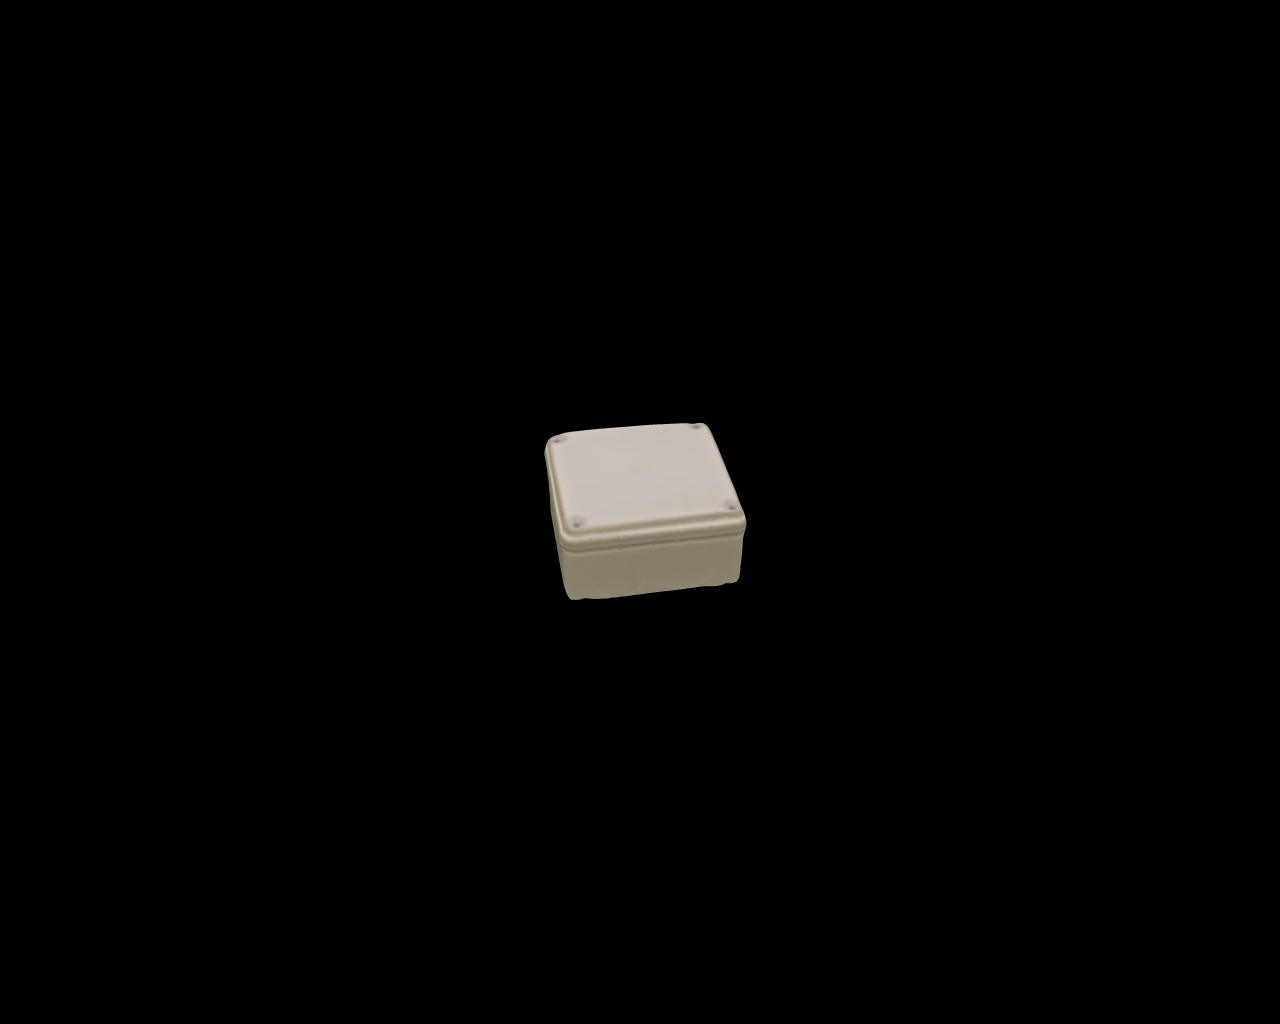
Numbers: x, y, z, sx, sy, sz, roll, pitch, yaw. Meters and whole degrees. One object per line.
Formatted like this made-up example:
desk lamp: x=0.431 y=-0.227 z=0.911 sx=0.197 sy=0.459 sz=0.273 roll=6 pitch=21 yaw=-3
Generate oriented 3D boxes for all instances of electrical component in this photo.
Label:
electrical component: x=0.001 y=-0.003 z=0.650 sx=0.109 sy=0.056 sz=0.109 roll=-6 pitch=37 yaw=-7
